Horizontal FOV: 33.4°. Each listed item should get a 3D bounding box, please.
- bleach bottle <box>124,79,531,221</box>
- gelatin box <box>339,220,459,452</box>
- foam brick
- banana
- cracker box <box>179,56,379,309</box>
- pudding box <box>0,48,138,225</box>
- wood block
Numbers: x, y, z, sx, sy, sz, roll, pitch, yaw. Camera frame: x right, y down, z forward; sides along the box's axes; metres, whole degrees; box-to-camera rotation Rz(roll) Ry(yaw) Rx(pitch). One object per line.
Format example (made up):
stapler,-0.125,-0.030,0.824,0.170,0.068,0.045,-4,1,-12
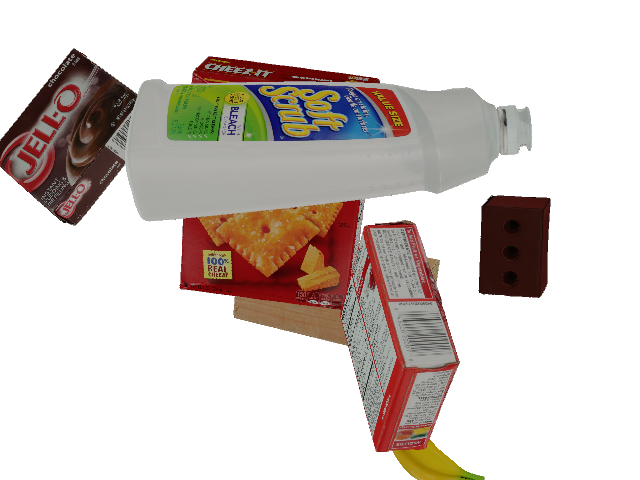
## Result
bleach bottle,0.007,-0.067,0.688,0.251,0.068,0.102,-4,40,5
gelatin box,0.037,0.047,0.523,0.030,0.089,0.073,-2,-41,-13
foam brick,0.163,0.004,0.897,0.053,0.078,0.051,3,15,18
banana,0.097,0.191,1.077,0.069,0.037,0.198,10,24,-20
cracker box,-0.040,-0.050,0.988,0.164,0.214,0.072,8,22,5
pudding box,-0.192,-0.081,0.834,0.090,0.113,0.039,36,-5,29
wood block,0.017,0.054,1.184,0.206,0.091,0.090,13,23,17
